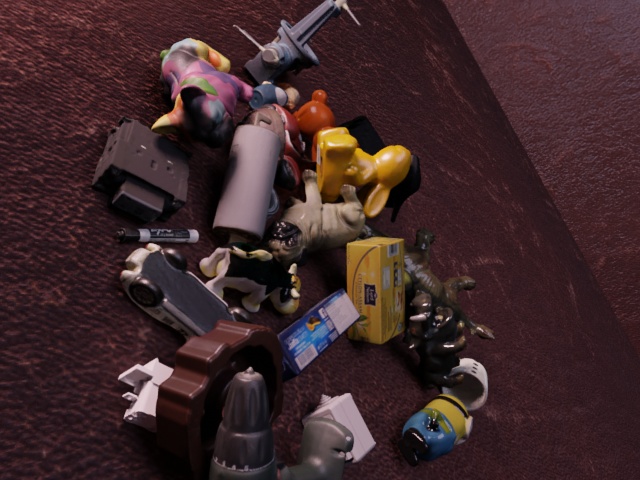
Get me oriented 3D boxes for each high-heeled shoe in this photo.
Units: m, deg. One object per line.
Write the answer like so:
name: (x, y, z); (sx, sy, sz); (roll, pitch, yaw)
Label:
high-heeled shoe: (0.148, -0.131, 1.128); (0.086, 0.145, 0.249); (9, 20, -13)

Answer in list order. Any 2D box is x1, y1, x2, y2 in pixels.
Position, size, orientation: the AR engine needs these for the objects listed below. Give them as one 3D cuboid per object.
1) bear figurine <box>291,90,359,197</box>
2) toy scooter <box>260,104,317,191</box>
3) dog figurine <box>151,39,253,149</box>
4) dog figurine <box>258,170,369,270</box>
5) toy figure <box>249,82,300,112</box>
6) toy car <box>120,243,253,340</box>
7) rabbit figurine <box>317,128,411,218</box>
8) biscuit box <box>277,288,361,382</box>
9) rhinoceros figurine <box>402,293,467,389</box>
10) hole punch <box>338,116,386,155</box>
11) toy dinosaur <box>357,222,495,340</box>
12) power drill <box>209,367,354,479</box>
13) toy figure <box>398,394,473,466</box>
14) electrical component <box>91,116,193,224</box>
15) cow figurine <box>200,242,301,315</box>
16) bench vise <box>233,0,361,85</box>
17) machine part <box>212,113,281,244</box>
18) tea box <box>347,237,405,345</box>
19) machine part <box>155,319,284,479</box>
bear figurine: (0.023, -0.198, 1.108); (0.132, 0.120, 0.196); (11, 48, -51)
toy scooter: (-0.054, -0.169, 1.019); (0.135, 0.075, 0.184); (11, 56, -50)
dog figurine: (-0.195, -0.220, 0.809); (0.191, 0.108, 0.219); (46, 20, -4)
dog figurine: (-0.005, -0.001, 0.896); (0.172, 0.121, 0.191); (19, 45, -2)
toy figure: (-0.084, -0.288, 1.101); (0.058, 0.064, 0.154); (27, 28, 23)
toy car: (-0.162, 0.087, 0.679); (0.201, 0.056, 0.073); (44, 41, -14)
rabbit figurine: (0.083, -0.123, 0.974); (0.122, 0.173, 0.162); (-137, -137, -73)
biscuit box: (-0.015, 0.142, 0.809); (0.059, 0.063, 0.202); (58, 34, 2)
rhinoceros figurine: (0.208, 0.183, 0.980); (0.073, 0.112, 0.190); (-70, 152, -62)
hole punch: (0.069, -0.200, 1.207); (0.116, 0.092, 0.142); (-27, 86, -26)
toy dinosaur: (0.173, 0.062, 1.081); (0.471, 0.105, 0.198); (40, 39, -4)
power drill: (-0.040, 0.251, 0.597); (0.207, 0.086, 0.232); (16, 82, -63)
toy figure: (0.197, 0.316, 0.910); (0.180, 0.082, 0.089); (1, 63, -48)
electrical component: (-0.239, -0.088, 0.732); (0.115, 0.058, 0.134); (27, 42, -34)
cow figurine: (-0.079, 0.054, 0.773); (0.167, 0.098, 0.068); (23, 39, -39)
bench vise: (-0.044, -0.419, 1.116); (0.129, 0.240, 0.223); (54, 17, 4)
machine part: (-0.110, -0.084, 0.820); (0.079, 0.079, 0.243); (23, 69, -39)
tea box: (0.098, 0.084, 0.929); (0.098, 0.068, 0.169); (-9, 102, -54)
machine part: (-0.107, 0.178, 0.600); (0.179, 0.056, 0.179); (-19, 113, -58)
